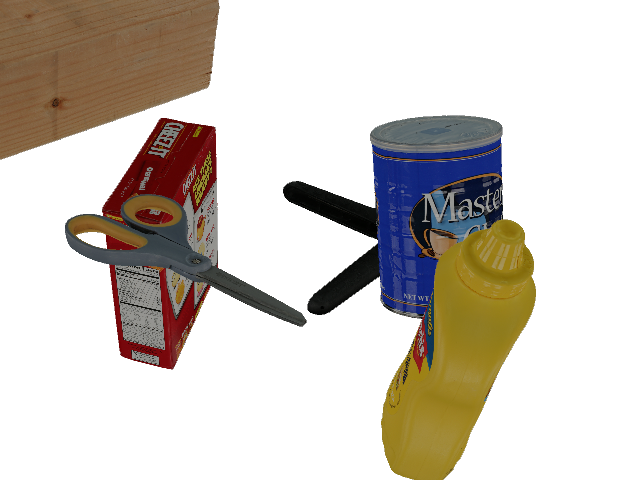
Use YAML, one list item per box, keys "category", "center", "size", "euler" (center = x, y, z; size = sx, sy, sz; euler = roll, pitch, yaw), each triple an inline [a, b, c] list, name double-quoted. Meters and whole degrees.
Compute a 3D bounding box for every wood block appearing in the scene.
- category: "wood block"
  center: [-0.191, -0.151, 0.852]
  size: [0.205, 0.091, 0.090]
  euler: [-26, 54, -37]

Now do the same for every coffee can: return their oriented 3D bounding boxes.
- category: "coffee can"
  center: [0.095, -0.021, 0.850]
  size: [0.103, 0.140, 0.103]
  euler: [-4, 18, 1]

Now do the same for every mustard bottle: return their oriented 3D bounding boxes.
- category: "mustard bottle"
  center: [0.083, 0.058, 0.629]
  size: [0.058, 0.096, 0.192]
  euler: [17, -42, 2]

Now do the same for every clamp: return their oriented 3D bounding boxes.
- category: "clamp"
  center: [0.070, 0.006, 1.065]
  size: [0.210, 0.164, 0.036]
  euler: [1, -40, -5]

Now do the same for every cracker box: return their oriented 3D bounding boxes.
- category: "cracker box"
  center: [-0.166, 0.004, 1.137]
  size: [0.072, 0.214, 0.164]
  euler: [11, 43, 9]

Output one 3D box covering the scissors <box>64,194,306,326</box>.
- category: "scissors"
  center: [-0.084, 0.008, 0.750]
  size: [0.202, 0.016, 0.096]
  euler: [15, 34, 19]
